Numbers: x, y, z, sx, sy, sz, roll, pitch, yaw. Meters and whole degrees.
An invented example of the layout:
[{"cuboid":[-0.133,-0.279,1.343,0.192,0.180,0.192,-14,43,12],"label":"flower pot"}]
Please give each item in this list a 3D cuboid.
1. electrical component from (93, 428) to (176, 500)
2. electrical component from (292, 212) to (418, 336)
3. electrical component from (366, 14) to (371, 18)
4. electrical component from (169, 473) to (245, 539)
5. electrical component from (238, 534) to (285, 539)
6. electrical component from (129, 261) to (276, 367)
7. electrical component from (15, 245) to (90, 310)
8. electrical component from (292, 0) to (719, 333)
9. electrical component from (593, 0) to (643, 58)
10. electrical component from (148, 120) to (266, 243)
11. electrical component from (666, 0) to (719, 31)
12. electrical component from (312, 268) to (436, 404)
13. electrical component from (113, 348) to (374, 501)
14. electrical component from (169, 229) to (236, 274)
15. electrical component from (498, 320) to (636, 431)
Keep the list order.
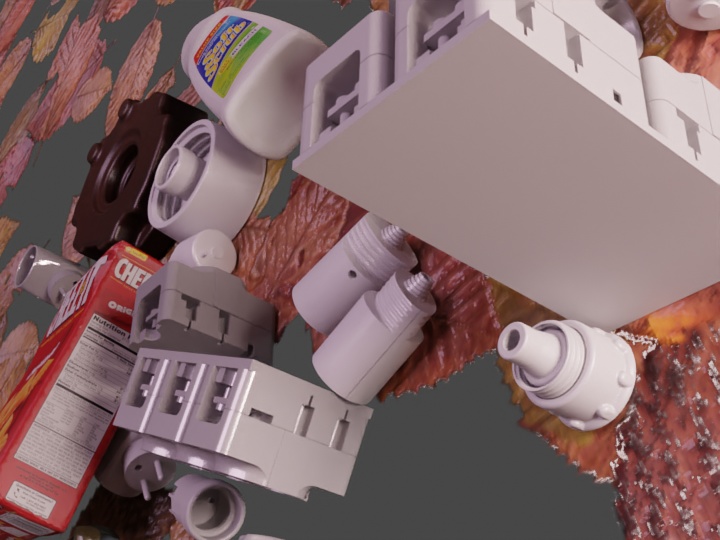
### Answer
[{"cuboid":[-0.156,0.135,0.787,0.077,0.043,0.079,-54,33,14],"label":"electrical component"},{"cuboid":[0.000,0.000,0.660,0.081,0.043,0.043,-44,37,27],"label":"electrical component"},{"cuboid":[0.009,-0.142,0.752,0.040,0.040,0.078,26,89,58],"label":"electrical component"},{"cuboid":[-0.101,0.153,0.700,0.046,0.040,0.040,2,69,61],"label":"electrical component"},{"cuboid":[-0.055,0.183,0.608,0.043,0.043,0.062,-15,57,50],"label":"electrical component"},{"cuboid":[-0.107,0.036,0.744,0.050,0.089,0.055,-35,42,38],"label":"electrical component"},{"cuboid":[-0.277,0.016,1.012,0.043,0.077,0.079,-61,32,3],"label":"electrical component"},{"cuboid":[0.079,-0.050,0.448,0.105,0.186,0.060,-32,44,40],"label":"electrical component"},{"cuboid":[0.117,-0.123,0.573,0.047,0.055,0.055,-27,47,38],"label":"electrical component"},{"cuboid":[-0.134,-0.072,0.887,0.108,0.060,0.108,-34,42,38],"label":"electrical component"},{"cuboid":[0.171,-0.155,0.529,0.040,0.040,0.078,-23,49,46],"label":"electrical component"},{"cuboid":[0.014,0.033,0.617,0.081,0.043,0.043,-51,34,20],"label":"electrical component"},{"cuboid":[-0.077,0.094,0.659,0.150,0.089,0.061,-2,66,55],"label":"electrical component"},{"cuboid":[-0.132,-0.005,0.855,0.078,0.040,0.040,-22,51,47],"label":"electrical component"},{"cuboid":[0.089,0.042,0.484,0.048,0.062,0.048,-34,42,38],"label":"electrical component"}]
